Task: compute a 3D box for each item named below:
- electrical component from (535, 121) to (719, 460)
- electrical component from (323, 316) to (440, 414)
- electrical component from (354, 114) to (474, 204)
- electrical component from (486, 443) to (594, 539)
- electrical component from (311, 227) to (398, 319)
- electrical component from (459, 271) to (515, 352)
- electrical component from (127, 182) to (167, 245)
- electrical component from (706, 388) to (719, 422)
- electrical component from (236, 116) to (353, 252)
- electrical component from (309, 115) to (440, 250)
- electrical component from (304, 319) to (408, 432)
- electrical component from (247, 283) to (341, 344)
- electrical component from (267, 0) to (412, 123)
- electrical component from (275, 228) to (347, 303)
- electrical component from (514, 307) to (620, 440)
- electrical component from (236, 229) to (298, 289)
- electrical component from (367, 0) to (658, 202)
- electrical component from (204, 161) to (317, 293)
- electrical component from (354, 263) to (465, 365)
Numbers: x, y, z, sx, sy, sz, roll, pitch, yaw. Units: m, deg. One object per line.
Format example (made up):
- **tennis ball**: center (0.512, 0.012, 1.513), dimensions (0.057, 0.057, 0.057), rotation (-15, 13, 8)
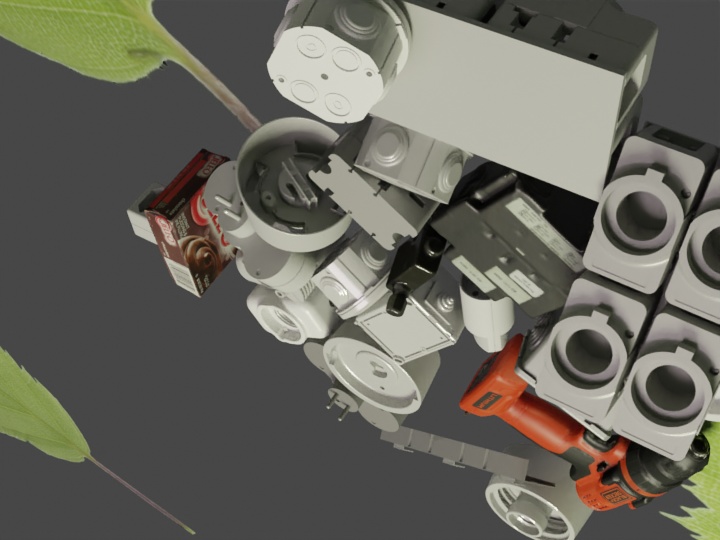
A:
- **electrical component**: center (0.192, 0.015, 0.679), dimensions (0.105, 0.060, 0.186), rotation (24, 115, 20)
- **electrical component**: center (0.026, 0.080, 1.033), dimensions (0.108, 0.060, 0.108), rotation (26, 148, 17)
- **electrical component**: center (0.039, -0.084, 0.771), dimensions (0.080, 0.051, 0.080), rotation (23, -178, -1)
- **electrical component**: center (0.179, 0.233, 1.087), dimensions (0.108, 0.060, 0.108), rotation (26, 148, 18)
- **electrical component**: center (0.000, 0.000, 0.931), dimensions (0.051, 0.080, 0.080), rotation (47, 149, -7)
- **electrical component**: center (0.108, 0.034, 0.901), dimensions (0.043, 0.043, 0.081), rotation (21, 146, 26)
- **electrical component**: center (-0.192, -0.040, 1.106), dimensions (0.066, 0.047, 0.076), rotation (24, 148, 22)
- **electrical component**: center (0.245, 0.049, 0.762), dimensions (0.108, 0.060, 0.108), rotation (26, 148, 18)
- **electrical component**: center (-0.049, -0.067, 0.873), dimensions (0.099, 0.099, 0.064), rotation (29, 155, 13)
- **electrical component**: center (0.016, -0.070, 0.838), dimensions (0.089, 0.055, 0.050), rotation (43, 149, -11)
- **electrical component**: center (-0.008, 0.121, 1.112), dimensions (0.138, 0.073, 0.052), rotation (48, 148, -19)
- **electrical component**: center (-0.062, 0.033, 1.061), dimensions (0.095, 0.059, 0.053), rotation (2, 135, 45)
- **electrical component**: center (-0.013, -0.133, 0.650), dimensions (0.080, 0.051, 0.080), rotation (15, 144, 11)
- **electrical component**: center (-0.050, -0.007, 0.971), dimensions (0.043, 0.081, 0.043), rotation (26, 148, 18)
- **electrical component**: center (0.173, 0.073, 0.836), dimensions (0.100, 0.099, 0.048), rotation (37, 112, 1)
- **electrical component**: center (-0.090, -0.024, 1.023), dimensions (0.077, 0.044, 0.079), rotation (-5, 132, 49)
- **electrical component**: center (0.084, -0.130, 0.679), dimensions (0.186, 0.060, 0.105), rotation (24, 148, 21)
- **electrical component**: center (-0.097, -0.044, 0.927), dimensions (0.074, 0.052, 0.138), rotation (31, -161, -51)
- **electrical component**: center (0.054, 0.032, 0.943), dimensions (0.062, 0.061, 0.096), rotation (44, 142, -15)
